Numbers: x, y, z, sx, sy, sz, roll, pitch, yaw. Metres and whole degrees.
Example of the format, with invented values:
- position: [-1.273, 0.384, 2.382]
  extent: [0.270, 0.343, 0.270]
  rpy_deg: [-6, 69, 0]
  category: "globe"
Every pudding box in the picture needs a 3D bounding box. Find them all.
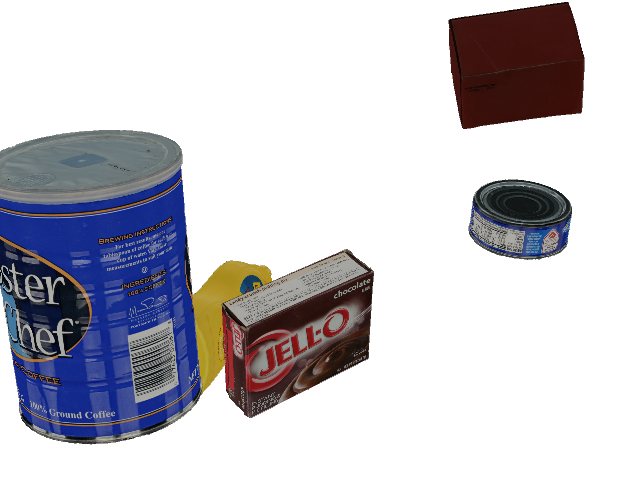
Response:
- position: [-0.016, 0.067, 0.778]
  extent: [0.113, 0.090, 0.039]
  rpy_deg: [-25, 47, -28]
  category: "pudding box"

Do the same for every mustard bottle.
- position: [-0.100, 0.076, 1.130]
  extent: [0.058, 0.096, 0.191]
  rpy_deg: [11, 29, 19]
  category: "mustard bottle"

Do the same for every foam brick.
- position: [0.123, -0.111, 0.676]
  extent: [0.078, 0.051, 0.053]
  rpy_deg: [-7, -34, 5]
  category: "foam brick"

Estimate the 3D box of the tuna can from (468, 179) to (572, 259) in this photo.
- position: [0.172, -0.020, 0.918]
  extent: [0.086, 0.034, 0.086]
  rpy_deg: [2, 30, -1]
  category: "tuna can"

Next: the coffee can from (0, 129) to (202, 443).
- position: [-0.119, 0.022, 0.573]
  extent: [0.103, 0.140, 0.103]
  rpy_deg: [-2, 22, 1]
  category: "coffee can"
